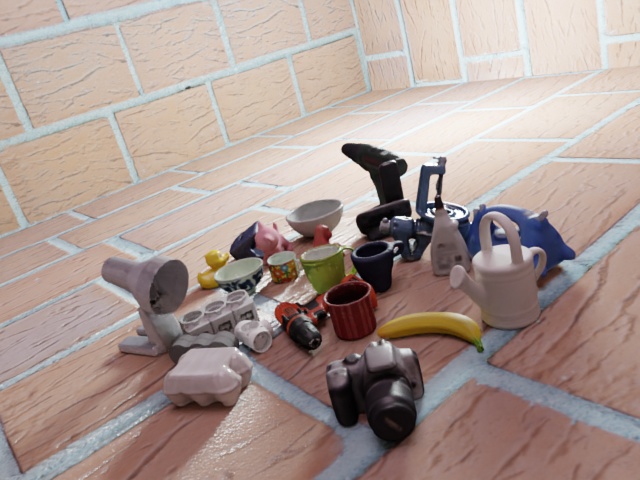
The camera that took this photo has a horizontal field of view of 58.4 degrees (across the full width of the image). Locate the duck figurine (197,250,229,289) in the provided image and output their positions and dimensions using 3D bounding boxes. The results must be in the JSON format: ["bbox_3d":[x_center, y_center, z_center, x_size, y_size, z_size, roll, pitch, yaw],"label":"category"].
[{"bbox_3d":[-0.269,0.069,1.464,0.105,0.086,0.077,-22,22,-17],"label":"duck figurine"}]

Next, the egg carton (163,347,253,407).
[{"bbox_3d":[-0.195,0.241,1.004,0.150,0.069,0.107,-7,23,20],"label":"egg carton"}]

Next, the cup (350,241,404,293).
[{"bbox_3d":[0.129,0.057,1.205,0.118,0.095,0.091,-21,22,-13],"label":"cup"}]

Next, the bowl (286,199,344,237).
[{"bbox_3d":[-0.007,-0.053,1.605,0.167,0.075,0.167,-13,21,6],"label":"bowl"}]

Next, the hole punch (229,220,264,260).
[{"bbox_3d":[-0.199,0.007,1.565,0.101,0.091,0.108,-13,21,5],"label":"hole punch"}]

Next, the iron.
[{"bbox_3d":[0.370,-0.013,1.147,0.119,0.142,0.257,-25,23,-23],"label":"iron"}]

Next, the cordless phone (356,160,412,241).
[{"bbox_3d":[0.154,-0.104,1.466,0.147,0.185,0.094,-18,21,-7],"label":"cordless phone"}]

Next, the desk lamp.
[{"bbox_3d":[-0.361,0.131,1.194,0.202,0.214,0.118,-2,25,31],"label":"desk lamp"}]

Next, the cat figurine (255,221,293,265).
[{"bbox_3d":[-0.129,-0.002,1.499,0.067,0.118,0.128,-8,22,19],"label":"cat figurine"}]

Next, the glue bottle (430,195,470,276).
[{"bbox_3d":[0.258,-0.011,1.176,0.078,0.173,0.037,-7,23,20],"label":"glue bottle"}]

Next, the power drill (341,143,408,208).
[{"bbox_3d":[0.156,-0.169,1.594,0.076,0.209,0.228,-29,25,-31],"label":"power drill"}]

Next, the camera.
[{"bbox_3d":[0.080,0.218,0.826,0.143,0.101,0.137,-14,21,5],"label":"camera"}]

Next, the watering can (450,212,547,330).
[{"bbox_3d":[0.304,0.048,0.966,0.173,0.194,0.100,-30,25,-33],"label":"watering can"}]

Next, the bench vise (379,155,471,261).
[{"bbox_3d":[0.234,-0.067,1.268,0.207,0.220,0.121,-18,21,-7],"label":"bench vise"}]

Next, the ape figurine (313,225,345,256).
[{"bbox_3d":[0.013,0.005,1.420,0.076,0.092,0.077,-20,21,-10],"label":"ape figurine"}]
